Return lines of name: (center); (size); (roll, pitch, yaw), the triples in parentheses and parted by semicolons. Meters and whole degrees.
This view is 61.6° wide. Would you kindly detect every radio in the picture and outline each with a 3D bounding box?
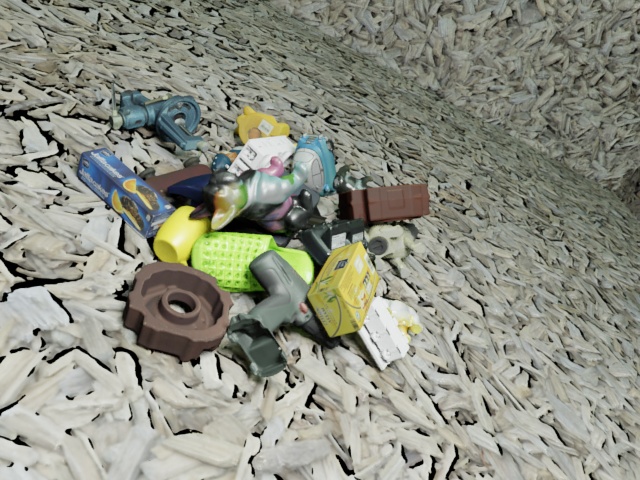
radio: (-0.101, -0.057, 1.173); (0.131, 0.073, 0.229); (33, 42, 2)

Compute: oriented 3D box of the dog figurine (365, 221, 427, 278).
dog figurine: (0.171, -0.008, 1.364); (0.172, 0.121, 0.191); (35, 18, -15)

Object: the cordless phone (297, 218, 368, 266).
cordless phone: (-0.003, -0.003, 1.165); (0.184, 0.088, 0.146); (8, 17, 43)

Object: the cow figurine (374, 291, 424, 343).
cow figurine: (0.130, 0.144, 1.128); (0.167, 0.068, 0.098); (28, 26, -13)

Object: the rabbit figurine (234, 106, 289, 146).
rabbit figurine: (-0.157, -0.286, 1.468); (0.162, 0.121, 0.173); (29, 16, 13)

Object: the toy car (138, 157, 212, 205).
toy car: (-0.300, -0.119, 1.135); (0.089, 0.053, 0.202); (56, 35, 0)

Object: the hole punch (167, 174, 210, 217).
hole punch: (-0.225, -0.091, 1.073); (0.142, 0.116, 0.092); (-31, 101, -56)

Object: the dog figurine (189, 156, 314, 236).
dog figurine: (-0.127, -0.061, 1.000); (0.219, 0.191, 0.109); (-32, 42, -31)

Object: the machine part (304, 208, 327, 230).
machine part: (-0.030, -0.070, 1.319); (0.084, 0.039, 0.139); (5, 41, -28)

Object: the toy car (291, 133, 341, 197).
toy car: (-0.020, -0.165, 1.272); (0.109, 0.161, 0.103); (12, 36, 26)

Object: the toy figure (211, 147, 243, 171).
toy figure: (-0.215, -0.194, 1.311); (0.058, 0.064, 0.154); (55, 30, 5)

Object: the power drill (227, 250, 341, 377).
power drill: (-0.056, 0.139, 0.916); (0.232, 0.086, 0.207); (56, 35, -10)

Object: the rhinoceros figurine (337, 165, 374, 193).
rhinoceros figurine: (0.113, -0.133, 1.498); (0.190, 0.073, 0.112); (31, 30, 0)

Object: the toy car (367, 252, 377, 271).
toy car: (0.065, 0.078, 1.155); (0.056, 0.073, 0.201); (9, 17, 33)

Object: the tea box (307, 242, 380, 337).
tea box: (0.048, 0.088, 0.995); (0.098, 0.068, 0.170); (63, 29, -16)

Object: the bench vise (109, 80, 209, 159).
bench vise: (-0.353, -0.269, 1.240); (0.241, 0.128, 0.223); (42, 34, 25)

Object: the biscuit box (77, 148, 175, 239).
biscuit box: (-0.373, -0.092, 1.025); (0.203, 0.059, 0.063); (39, 32, 12)

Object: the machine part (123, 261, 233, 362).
machine part: (-0.229, 0.112, 0.871); (0.179, 0.056, 0.179); (22, 32, -15)

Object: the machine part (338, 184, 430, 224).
machine part: (0.157, -0.087, 1.339); (0.201, 0.087, 0.201); (-6, 4, -12)
